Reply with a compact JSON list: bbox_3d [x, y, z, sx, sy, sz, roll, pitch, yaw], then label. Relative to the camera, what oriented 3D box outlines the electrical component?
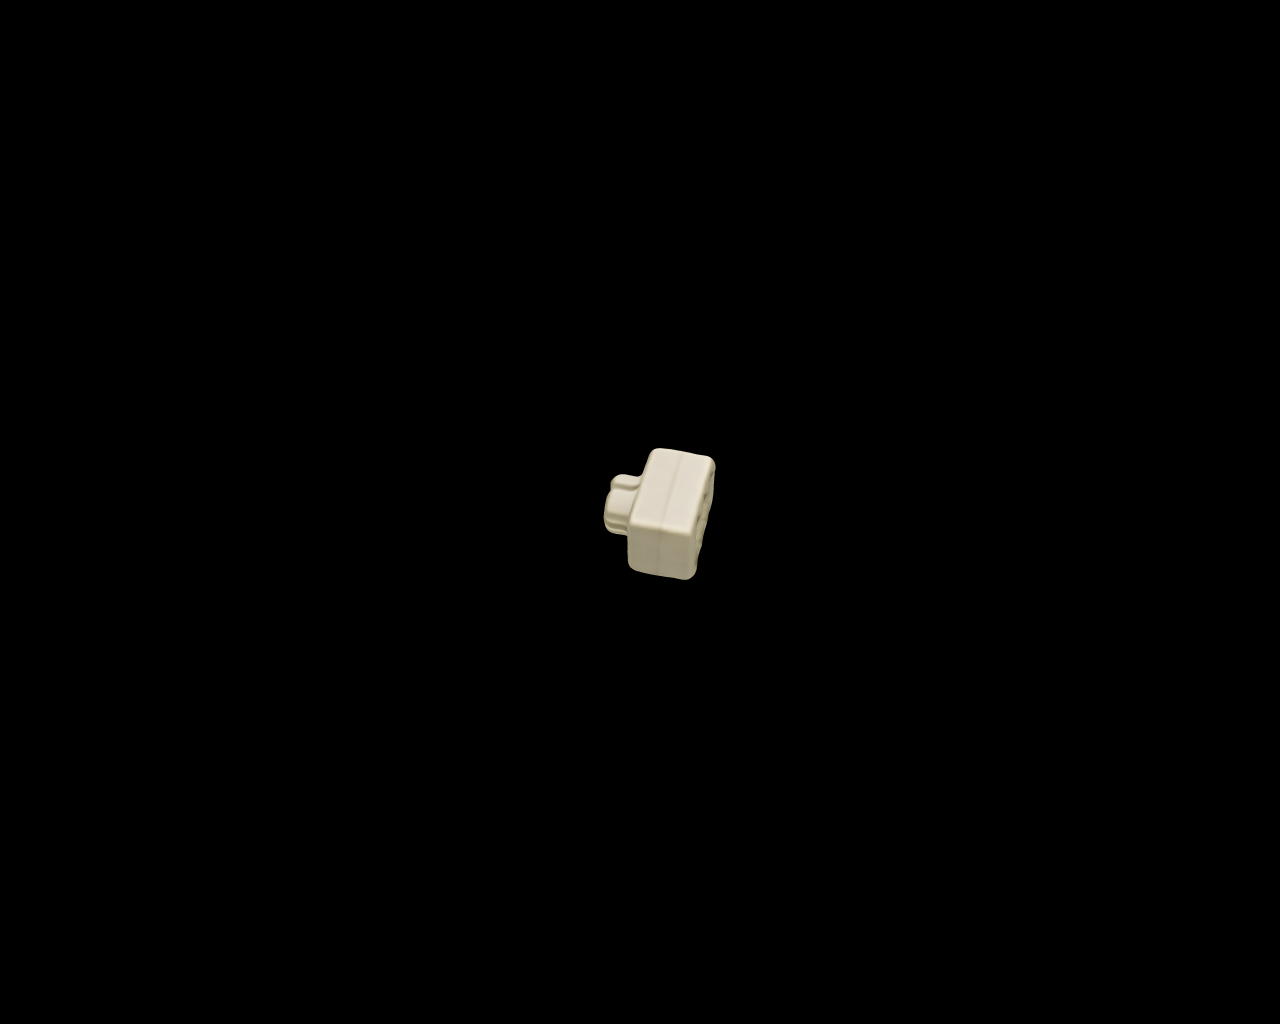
[{"bbox_3d":[0.001,-0.003,0.650,0.077,0.066,0.047,11,-39,9],"label":"electrical component"}]
